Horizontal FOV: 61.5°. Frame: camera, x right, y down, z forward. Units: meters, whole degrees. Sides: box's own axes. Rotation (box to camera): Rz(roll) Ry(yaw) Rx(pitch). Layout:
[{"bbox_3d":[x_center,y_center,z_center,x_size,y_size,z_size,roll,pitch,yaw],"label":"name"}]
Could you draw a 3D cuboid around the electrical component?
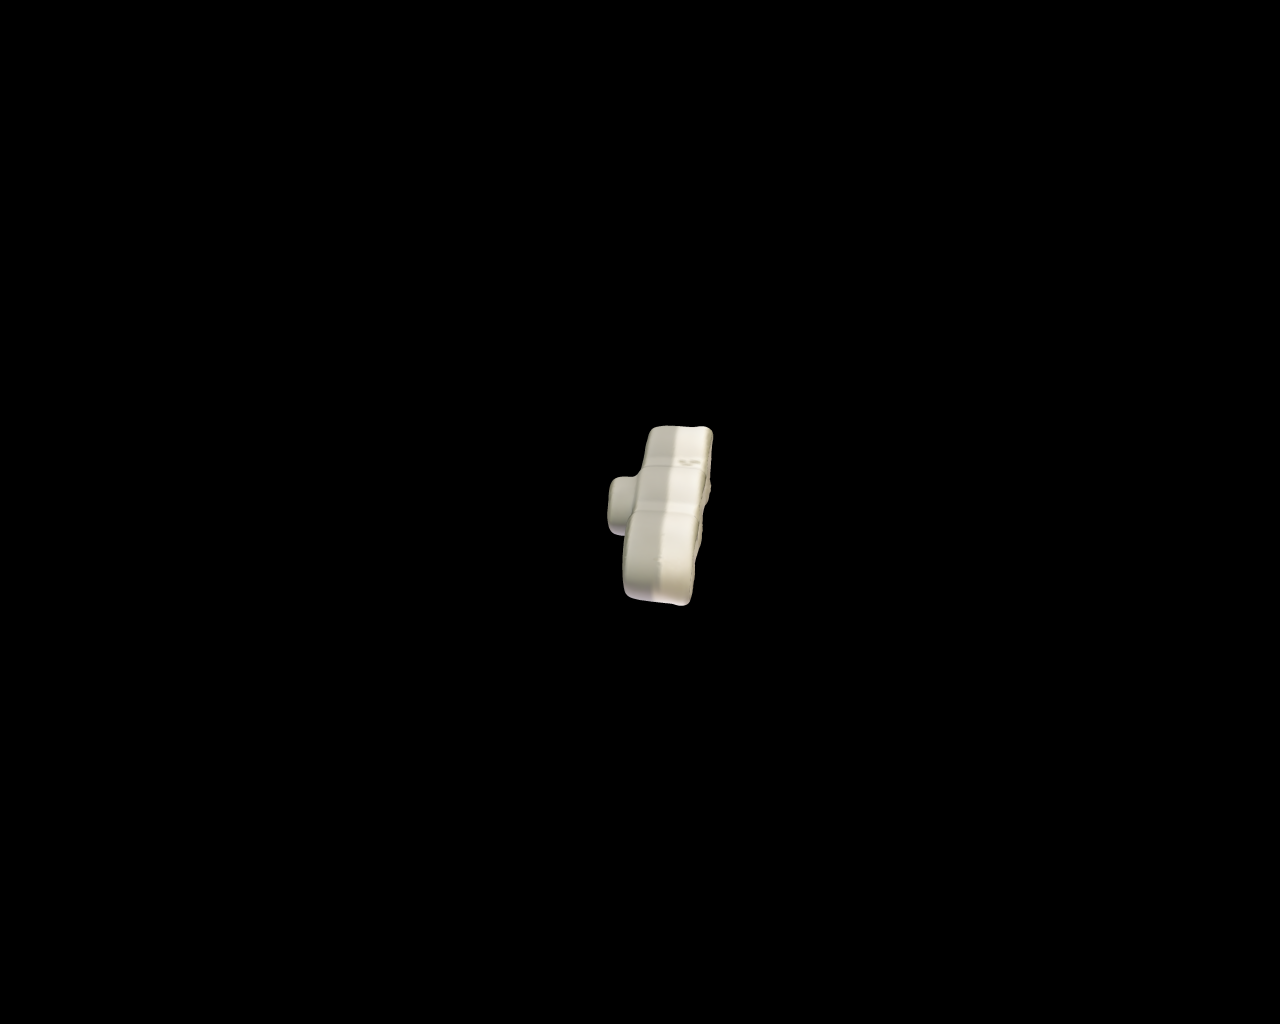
[{"bbox_3d":[0.001,-0.003,0.650,0.074,0.052,0.138,5,40,6],"label":"electrical component"}]
